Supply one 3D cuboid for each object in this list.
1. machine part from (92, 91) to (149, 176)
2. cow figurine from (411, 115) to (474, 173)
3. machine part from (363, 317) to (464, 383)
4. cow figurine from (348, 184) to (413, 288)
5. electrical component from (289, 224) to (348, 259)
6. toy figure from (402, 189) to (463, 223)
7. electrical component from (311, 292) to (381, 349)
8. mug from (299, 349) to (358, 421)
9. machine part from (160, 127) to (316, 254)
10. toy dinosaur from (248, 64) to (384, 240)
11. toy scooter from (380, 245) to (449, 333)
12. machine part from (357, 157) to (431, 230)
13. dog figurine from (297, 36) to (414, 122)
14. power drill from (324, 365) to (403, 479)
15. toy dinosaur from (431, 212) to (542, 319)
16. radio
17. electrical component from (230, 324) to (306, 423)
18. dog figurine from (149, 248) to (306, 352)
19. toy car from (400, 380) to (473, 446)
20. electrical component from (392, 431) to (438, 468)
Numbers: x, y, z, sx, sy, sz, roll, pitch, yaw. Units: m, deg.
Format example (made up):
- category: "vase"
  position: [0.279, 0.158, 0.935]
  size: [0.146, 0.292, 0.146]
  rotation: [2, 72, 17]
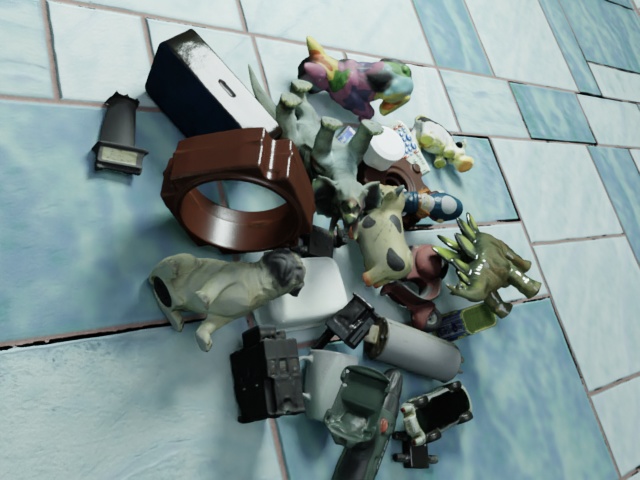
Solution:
- category: "machine part"
  position: [-0.316, -0.168, 0.853]
  size: [0.084, 0.039, 0.139]
  rotation: [3, 69, -24]
- category: "cow figurine"
  position: [0.287, -0.223, 1.259]
  size: [0.167, 0.068, 0.098]
  rotation: [25, 51, -22]
- category: "machine part"
  position: [0.168, 0.200, 0.972]
  size: [0.243, 0.079, 0.079]
  rotation: [22, 58, -24]
- category: "cow figurine"
  position: [0.119, -0.020, 0.991]
  size: [0.085, 0.127, 0.195]
  rotation: [34, 37, -64]
- category: "electrical component"
  position: [-0.001, -0.002, 0.976]
  size: [0.102, 0.045, 0.078]
  rotation: [23, 56, -23]
- category: "toy figure"
  position: [0.219, -0.072, 1.076]
  size: [0.154, 0.058, 0.064]
  rotation: [6, 53, -33]
- category: "electrical component"
  position: [0.042, 0.149, 0.892]
  size: [0.048, 0.074, 0.119]
  rotation: [39, 80, 29]
- category: "mug"
  position: [0.005, 0.231, 0.849]
  size: [0.109, 0.081, 0.107]
  rotation: [19, 68, -30]
- category: "machine part"
  position: [-0.118, -0.064, 0.806]
  size: [0.202, 0.200, 0.087]
  rotation: [-7, 54, 11]
- category: "toy dinosaur"
  position: [-0.018, -0.160, 0.970]
  size: [0.131, 0.192, 0.405]
  rotation: [-11, 41, -37]
- category: "toy scooter"
  position: [0.179, 0.080, 1.040]
  size: [0.135, 0.075, 0.184]
  rotation: [21, 62, -20]
- category: "machine part"
  position: [0.149, -0.105, 1.117]
  size: [0.179, 0.056, 0.179]
  rotation: [13, 62, -26]
- category: "dog figurine"
  position: [0.062, -0.338, 1.099]
  size: [0.219, 0.192, 0.108]
  rotation: [23, 63, -41]
- category: "power drill"
  position: [0.072, 0.265, 0.820]
  size: [0.086, 0.207, 0.232]
  rotation: [18, 60, 17]
- category: "toy dinosaur"
  position: [0.310, 0.052, 1.027]
  size: [0.198, 0.105, 0.471]
  rotation: [41, 20, 4]
- category: "radio"
  position: [-0.183, -0.219, 0.903]
  size: [0.229, 0.131, 0.073]
  rotation: [49, 51, -4]
- category: "electrical component"
  position: [-0.080, 0.194, 0.787]
  size: [0.058, 0.115, 0.134]
  rotation: [5, 66, -37]
- category: "dog figurine"
  position: [-0.137, 0.054, 0.807]
  size: [0.172, 0.121, 0.190]
  rotation: [38, 45, 25]
- category: "toy car"
  position: [0.207, 0.302, 0.948]
  size: [0.201, 0.056, 0.073]
  rotation: [-3, 69, -47]
- category: "electrical component"
  position: [0.165, 0.360, 0.929]
  size: [0.094, 0.021, 0.063]
  rotation: [15, 60, -26]
